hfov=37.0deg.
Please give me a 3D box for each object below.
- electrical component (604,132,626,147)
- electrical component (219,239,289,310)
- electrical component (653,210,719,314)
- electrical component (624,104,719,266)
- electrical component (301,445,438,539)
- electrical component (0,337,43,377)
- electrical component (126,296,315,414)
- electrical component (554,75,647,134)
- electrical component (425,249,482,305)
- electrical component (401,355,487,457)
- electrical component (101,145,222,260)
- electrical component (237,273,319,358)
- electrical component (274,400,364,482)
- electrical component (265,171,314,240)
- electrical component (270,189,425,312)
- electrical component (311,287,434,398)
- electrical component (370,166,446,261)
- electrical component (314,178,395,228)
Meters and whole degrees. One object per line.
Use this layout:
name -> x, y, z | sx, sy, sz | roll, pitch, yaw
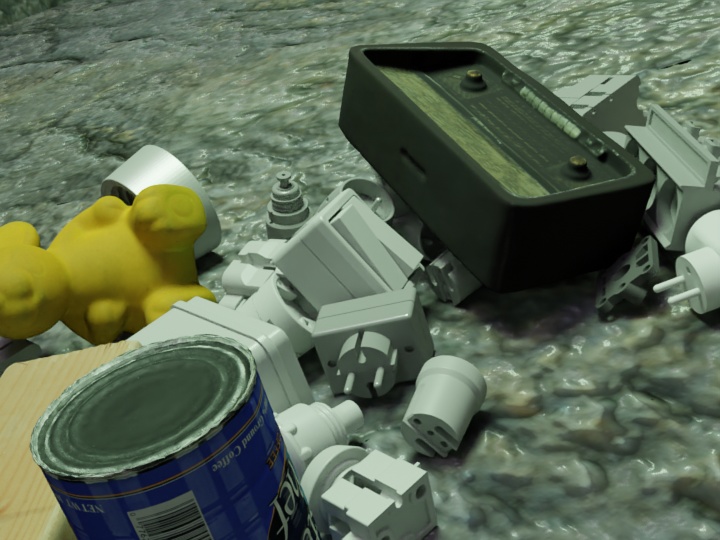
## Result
electrical component -> 0.147, -0.097, 0.855 | 0.138, 0.073, 0.052 | 4, 33, 38
electrical component -> -0.058, 0.012, 0.785 | 0.057, 0.058, 0.078 | 4, 46, 37
electrical component -> 0.217, 0.003, 0.645 | 0.079, 0.044, 0.077 | -20, 25, -4
electrical component -> 0.224, -0.056, 0.734 | 0.063, 0.078, 0.121 | 4, 25, -6
electrical component -> 0.002, 0.119, 0.549 | 0.055, 0.048, 0.066 | 20, 44, 41
electrical component -> -0.274, 0.089, 0.777 | 0.089, 0.050, 0.056 | -34, 30, -32
electrical component -> -0.086, 0.069, 0.667 | 0.057, 0.078, 0.113 | -36, 31, -28
electrical component -> 0.193, -0.127, 0.913 | 0.056, 0.050, 0.089 | 11, 38, 45
electrical component -> 0.074, -0.002, 0.754 | 0.046, 0.040, 0.040 | -37, 31, -24
electrical component -> 0.047, 0.078, 0.610 | 0.040, 0.040, 0.046 | -3, 35, 29
electrical component -> -0.178, -0.046, 0.927 | 0.060, 0.108, 0.108 | -40, 33, -28
electrical component -> -0.057, 0.038, 0.725 | 0.047, 0.055, 0.055 | -40, 21, 15
electrical component -> -0.026, 0.096, 0.615 | 0.062, 0.048, 0.048 | -26, 26, -32
electrical component -> -0.058, -0.045, 0.883 | 0.040, 0.078, 0.040 | -4, 36, 3
electrical component -> 0.000, 0.000, 0.731 | 0.061, 0.096, 0.061 | -40, 5, 30
electrical component -> 0.006, 0.054, 0.671 | 0.066, 0.047, 0.076 | -12, 25, 15
electrical component -> 0.030, -0.048, 0.824 | 0.043, 0.079, 0.077 | -42, 33, -23
electrical component -> -0.002, -0.014, 0.795 | 0.043, 0.077, 0.079 | -7, 57, -31
